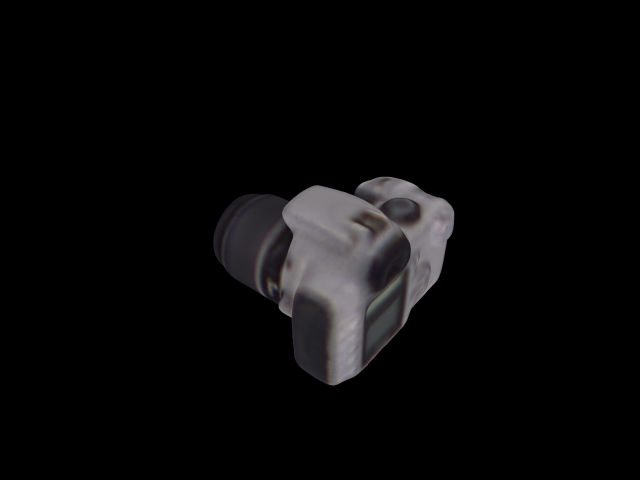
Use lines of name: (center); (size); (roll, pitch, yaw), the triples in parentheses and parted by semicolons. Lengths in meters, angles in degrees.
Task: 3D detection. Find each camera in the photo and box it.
camera: (0.004, 0.001, 0.400); (0.136, 0.101, 0.143); (26, 45, 28)
